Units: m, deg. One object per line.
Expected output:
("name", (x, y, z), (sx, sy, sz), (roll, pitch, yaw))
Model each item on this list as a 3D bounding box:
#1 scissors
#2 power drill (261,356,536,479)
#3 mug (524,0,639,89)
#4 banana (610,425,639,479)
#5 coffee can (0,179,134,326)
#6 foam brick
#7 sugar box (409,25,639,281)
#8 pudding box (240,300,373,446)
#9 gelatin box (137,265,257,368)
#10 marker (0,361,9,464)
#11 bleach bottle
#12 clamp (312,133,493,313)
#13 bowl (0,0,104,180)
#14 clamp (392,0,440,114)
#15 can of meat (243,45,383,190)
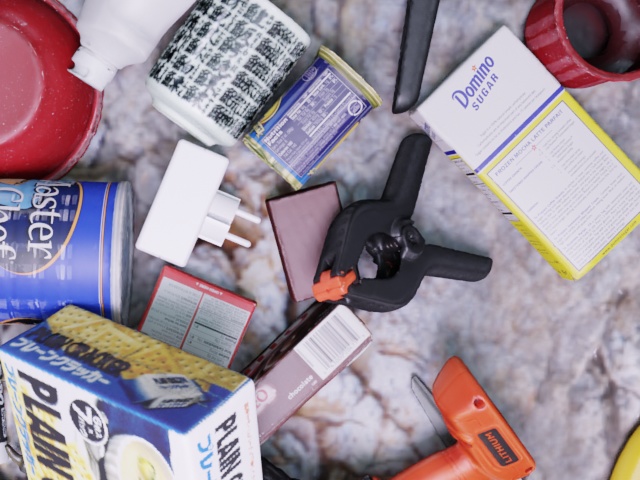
("scissors", (0.113, 0.204, 0.815), (0.201, 0.016, 0.096), (42, 88, -6))
("power drill", (0.043, 0.165, 0.745), (0.188, 0.057, 0.184), (-36, 128, 5))
("mug", (0.201, -0.166, 0.771), (0.093, 0.081, 0.117), (13, 87, -9))
("banana", (0.251, 0.200, 0.817), (0.069, 0.037, 0.198), (24, 90, -5))
("coffee can", (-0.202, 0.008, 0.732), (0.140, 0.103, 0.103), (2, 92, -6))
("foam brick", (-0.005, 0.001, 0.776), (0.051, 0.053, 0.078), (-15, 94, -5))
("sugar box", (0.160, -0.063, 0.793), (0.093, 0.048, 0.176), (-43, 92, -3))
("pudding box", (-0.019, 0.089, 0.760), (0.113, 0.090, 0.039), (-41, 97, -3))
("gelatin box", (-0.096, 0.072, 0.779), (0.073, 0.030, 0.089), (23, 87, -1))
("marker", (-0.240, 0.102, 0.775), (0.020, 0.020, 0.121), (-3, 93, -5))
("bleach bottle", (-0.091, -0.213, 0.735), (0.068, 0.103, 0.251), (33, 89, -38))
("clamp", (0.052, -0.009, 0.751), (0.171, 0.039, 0.120), (-20, 82, -48))
("bowl", (-0.236, -0.108, 0.748), (0.162, 0.055, 0.162), (0, 92, -5))
("clamp", (0.062, -0.220, 0.780), (0.164, 0.036, 0.210), (39, 86, -2))
("can of meat", (-0.008, -0.083, 0.748), (0.057, 0.102, 0.084), (42, 90, -5))
